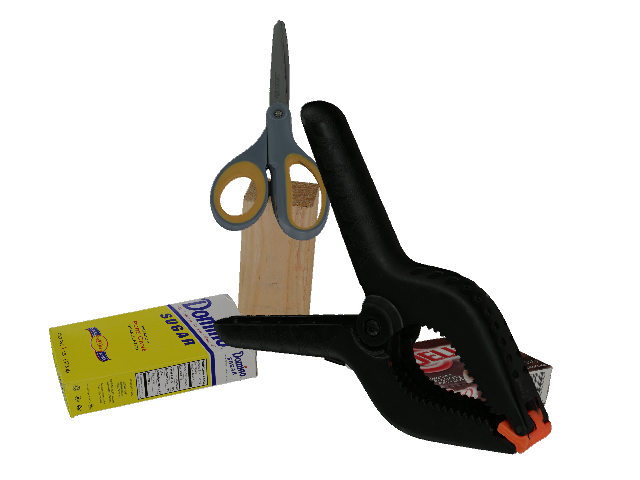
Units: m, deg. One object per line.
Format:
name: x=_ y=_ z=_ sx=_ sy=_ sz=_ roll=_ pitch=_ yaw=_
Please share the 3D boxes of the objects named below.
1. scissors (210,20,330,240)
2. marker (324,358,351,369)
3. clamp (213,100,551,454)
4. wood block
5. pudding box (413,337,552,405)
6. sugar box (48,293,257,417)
scissors: x=-0.049 y=-0.083 z=0.809 sx=0.096 sy=0.202 sz=0.016 roll=-14 pitch=-29 yaw=-7
marker: x=0.058 y=0.132 z=1.081 sx=0.121 sy=0.020 sz=0.020 roll=21 pitch=4 yaw=12
clamp: x=0.037 y=0.032 z=0.571 sx=0.210 sy=0.165 sz=0.036 roll=32 pitch=28 yaw=29
wood block: x=-0.056 y=0.032 z=1.387 sx=0.090 sy=0.206 sz=0.090 roll=6 pitch=23 yaw=3
pudding box: x=0.109 y=0.107 z=0.839 sx=0.113 sy=0.039 sz=0.090 roll=-3 pitch=16 yaw=-31
sugar box: x=-0.155 y=0.103 z=0.989 sx=0.176 sy=0.048 sz=0.093 roll=-13 pitch=34 yaw=-16
